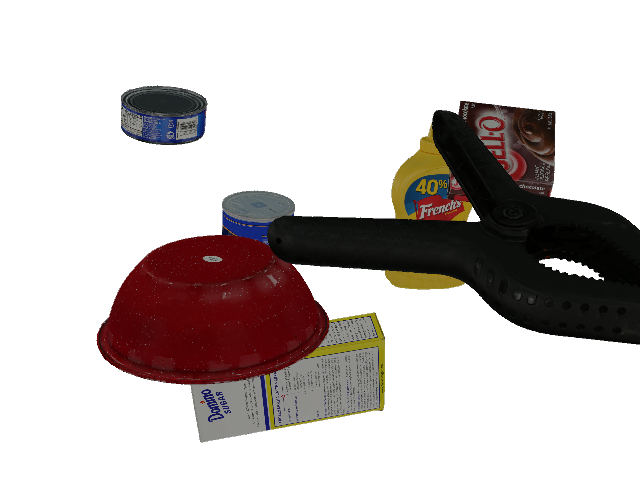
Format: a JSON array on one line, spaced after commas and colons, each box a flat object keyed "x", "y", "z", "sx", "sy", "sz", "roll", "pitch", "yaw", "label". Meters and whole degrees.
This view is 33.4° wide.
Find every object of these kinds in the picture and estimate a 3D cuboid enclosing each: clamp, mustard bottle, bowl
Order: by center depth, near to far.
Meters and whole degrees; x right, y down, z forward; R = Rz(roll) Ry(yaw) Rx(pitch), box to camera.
[{"x": 0.088, "y": 0.003, "z": 0.554, "sx": 0.164, "sy": 0.036, "sz": 0.210, "roll": -30, "pitch": 46, "yaw": -33, "label": "clamp"}, {"x": -0.075, "y": 0.037, "z": 0.734, "sx": 0.162, "sy": 0.055, "sz": 0.162, "roll": -1, "pitch": 21, "yaw": 0, "label": "bowl"}, {"x": 0.128, "y": -0.042, "z": 1.222, "sx": 0.096, "sy": 0.192, "sz": 0.058, "roll": 0, "pitch": 17, "yaw": -12, "label": "mustard bottle"}]

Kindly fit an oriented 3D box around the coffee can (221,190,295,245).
[{"x": -0.091, "y": 0.012, "z": 1.519, "sx": 0.103, "sy": 0.140, "sz": 0.103, "roll": 3, "pitch": 24, "yaw": -2, "label": "coffee can"}]

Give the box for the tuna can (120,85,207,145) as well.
[{"x": -0.157, "y": -0.126, "z": 1.069, "sx": 0.086, "sy": 0.034, "sz": 0.086, "roll": 5, "pitch": 26, "yaw": -3, "label": "tuna can"}]

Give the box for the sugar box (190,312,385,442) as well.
[{"x": -0.030, "y": 0.124, "z": 0.973, "sx": 0.176, "sy": 0.093, "sz": 0.048, "roll": -7, "pitch": 36, "yaw": -6, "label": "sugar box"}]

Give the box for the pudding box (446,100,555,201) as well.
[{"x": 0.164, "y": -0.078, "z": 0.966, "sx": 0.090, "sy": 0.039, "sz": 0.113, "roll": 8, "pitch": 40, "yaw": 6, "label": "pudding box"}]
